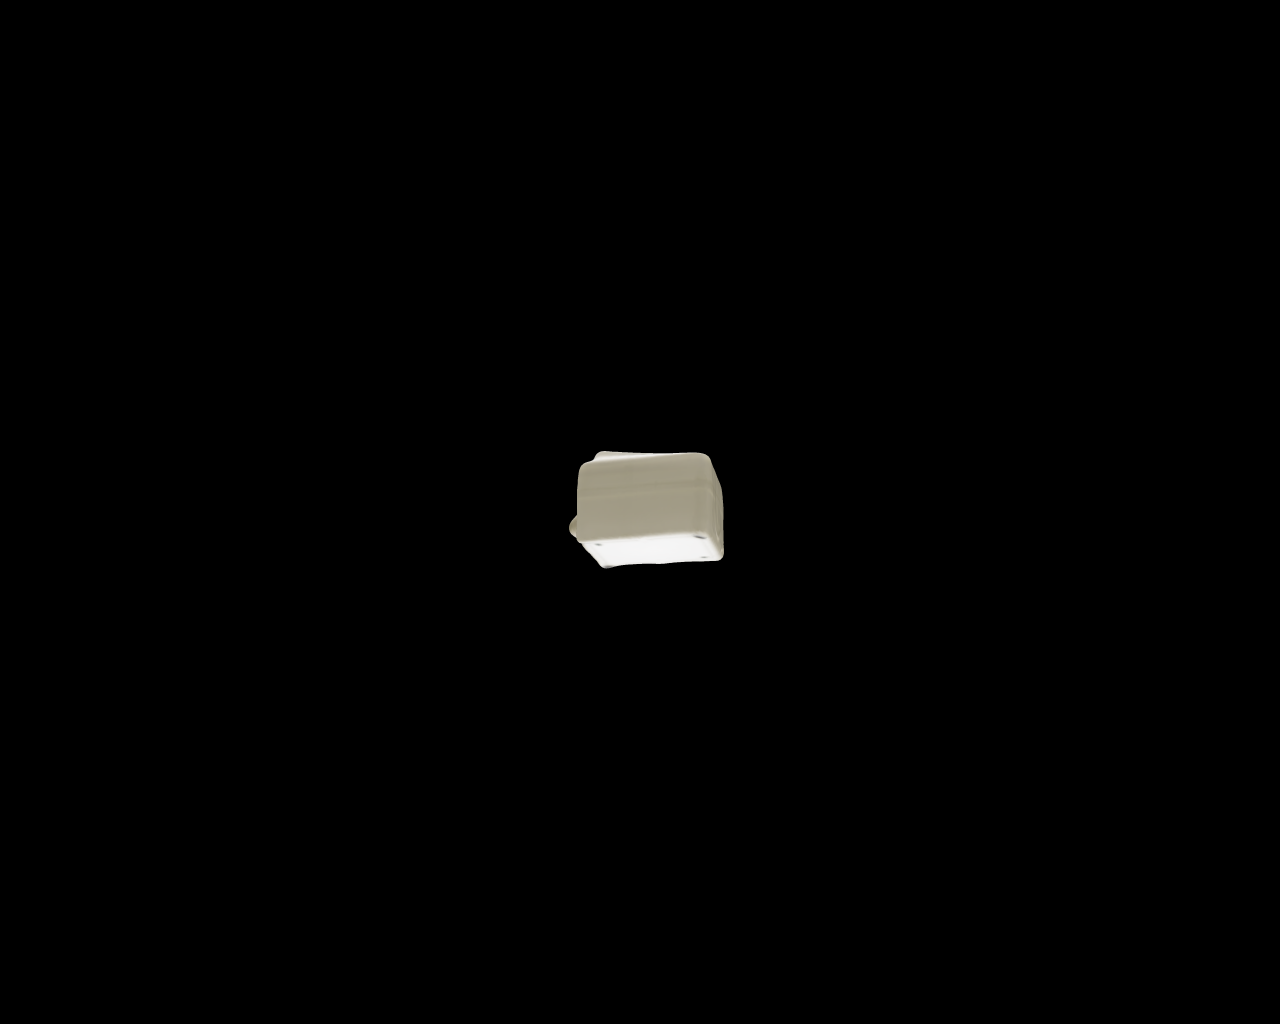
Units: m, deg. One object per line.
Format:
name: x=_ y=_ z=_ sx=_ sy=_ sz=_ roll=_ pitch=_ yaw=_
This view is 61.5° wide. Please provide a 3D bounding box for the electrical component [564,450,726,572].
electrical component: x=0.001 y=-0.003 z=0.650 sx=0.096 sy=0.061 sz=0.061 roll=-4 pitch=-19 yaw=12
